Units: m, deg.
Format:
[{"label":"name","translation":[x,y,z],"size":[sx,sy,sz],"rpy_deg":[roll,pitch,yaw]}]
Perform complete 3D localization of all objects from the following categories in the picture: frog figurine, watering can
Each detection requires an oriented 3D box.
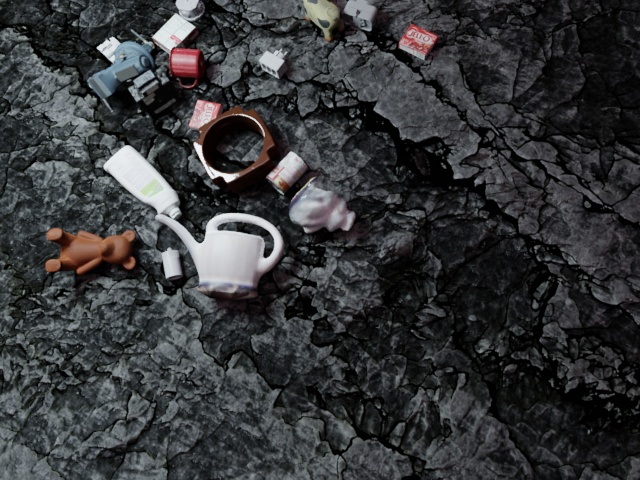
[{"label":"frog figurine","translation":[0.004,-0.067,1.325],"size":[0.160,0.124,0.135],"rpy_deg":[42,116,6]},{"label":"watering can","translation":[-0.267,0.038,1.323],"size":[0.348,0.103,0.227],"rpy_deg":[4,76,6]}]
